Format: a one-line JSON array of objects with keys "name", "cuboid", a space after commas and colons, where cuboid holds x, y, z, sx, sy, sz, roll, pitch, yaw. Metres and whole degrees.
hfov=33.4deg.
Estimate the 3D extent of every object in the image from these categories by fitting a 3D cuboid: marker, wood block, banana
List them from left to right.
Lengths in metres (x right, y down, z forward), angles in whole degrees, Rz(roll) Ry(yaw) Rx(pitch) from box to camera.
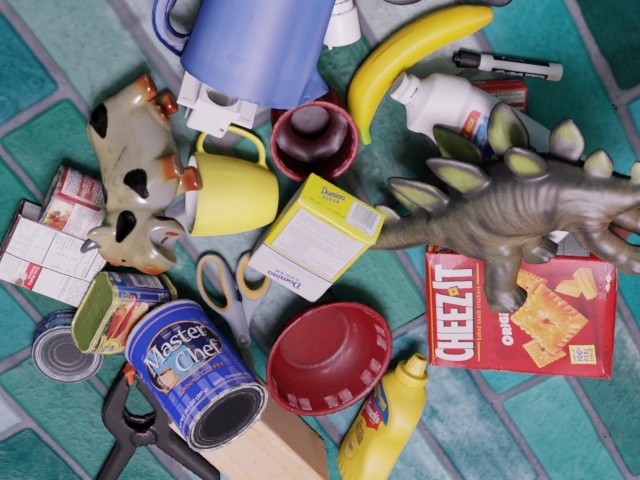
[{"name": "wood block", "cuboid": [-0.087, 0.239, 1.315, 0.090, 0.091, 0.206, -35, 118, 13]}, {"name": "banana", "cuboid": [0.092, -0.189, 1.127, 0.198, 0.037, 0.069, -43, 132, 18]}, {"name": "marker", "cuboid": [0.201, -0.188, 1.148, 0.121, 0.020, 0.020, 6, 118, -10]}]

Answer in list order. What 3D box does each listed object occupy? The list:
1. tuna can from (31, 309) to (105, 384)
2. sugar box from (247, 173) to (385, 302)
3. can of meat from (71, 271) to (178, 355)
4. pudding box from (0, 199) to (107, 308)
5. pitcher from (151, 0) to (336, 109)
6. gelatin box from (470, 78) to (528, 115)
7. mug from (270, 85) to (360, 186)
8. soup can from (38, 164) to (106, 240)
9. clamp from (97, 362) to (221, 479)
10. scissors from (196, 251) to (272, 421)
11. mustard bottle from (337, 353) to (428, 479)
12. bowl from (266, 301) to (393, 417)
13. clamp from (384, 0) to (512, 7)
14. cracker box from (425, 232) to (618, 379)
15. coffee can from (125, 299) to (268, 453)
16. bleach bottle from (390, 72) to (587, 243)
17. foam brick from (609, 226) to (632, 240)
[{"name": "tuna can", "cuboid": [-0.296, 0.127, 1.258, 0.086, 0.034, 0.086, -3, 120, -6]}, {"name": "sugar box", "cuboid": [-0.008, 0.001, 1.157, 0.093, 0.048, 0.176, 31, 151, -8]}, {"name": "can of meat", "cuboid": [-0.223, 0.084, 1.211, 0.083, 0.057, 0.102, 8, 122, -43]}, {"name": "pudding box", "cuboid": [-0.297, 0.017, 1.193, 0.113, 0.039, 0.090, 22, 115, -20]}, {"name": "pitcher", "cuboid": [-0.049, -0.260, 1.019, 0.148, 0.145, 0.243, -4, 123, -46]}, {"name": "gelatin box", "cuboid": [0.187, -0.132, 1.173, 0.073, 0.030, 0.089, -4, 122, -2]}, {"name": "mug", "cuboid": [-0.006, -0.109, 1.132, 0.093, 0.081, 0.117, -21, 120, 5]}, {"name": "soup can", "cuboid": [-0.244, -0.032, 1.154, 0.102, 0.068, 0.069, 23, 114, -19]}, {"name": "clamp", "cuboid": [-0.208, 0.241, 1.332, 0.164, 0.036, 0.210, -2, 119, -6]}, {"name": "scissors", "cuboid": [-0.075, 0.101, 1.237, 0.096, 0.016, 0.202, -27, 95, -6]}, {"name": "mustard bottle", "cuboid": [0.084, 0.219, 1.321, 0.058, 0.096, 0.192, 18, 116, -17]}, {"name": "bowl", "cuboid": [0.003, 0.130, 1.272, 0.162, 0.055, 0.162, -11, 122, -18]}, {"name": "clamp", "cuboid": [0.115, -0.273, 1.077, 0.171, 0.039, 0.120, -17, 111, 9]}, {"name": "cracker box", "cuboid": [0.232, 0.072, 1.235, 0.214, 0.072, 0.164, 2, 121, 14]}, {"name": "coffee can", "cuboid": [-0.138, 0.149, 1.181, 0.102, 0.140, 0.103, -28, 144, -22]}, {"name": "bleach bottle", "cuboid": [0.180, -0.098, 1.140, 0.250, 0.068, 0.103, 29, 119, -17]}, {"name": "foam brick", "cuboid": [0.332, -0.027, 1.238, 0.053, 0.051, 0.078, 27, 113, -21]}]
